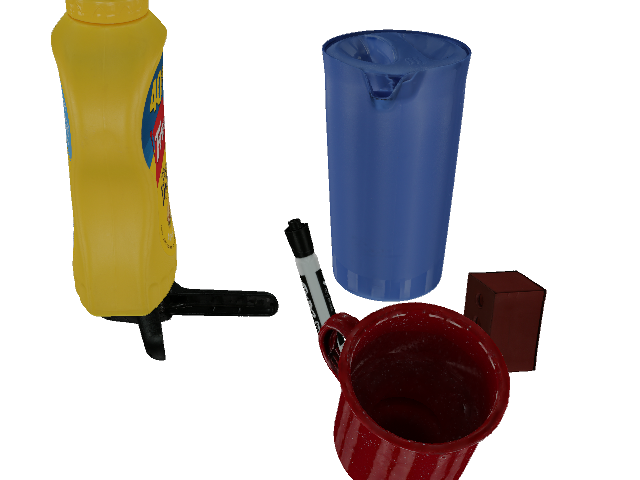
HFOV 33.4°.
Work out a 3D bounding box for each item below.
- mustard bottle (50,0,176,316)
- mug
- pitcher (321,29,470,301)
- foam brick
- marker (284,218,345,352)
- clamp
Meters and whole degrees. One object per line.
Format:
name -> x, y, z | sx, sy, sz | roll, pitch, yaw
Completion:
mustard bottle -> -0.108, -0.061, 0.564 | 0.058, 0.192, 0.096 | 0, 32, -3
mug -> 0.042, 0.088, 0.605 | 0.117, 0.081, 0.093 | 38, 57, 20
pitcher -> 0.070, -0.074, 1.014 | 0.149, 0.243, 0.145 | -16, 31, -30
foam brick -> 0.159, 0.071, 0.940 | 0.051, 0.078, 0.053 | -3, 19, -20
marker -> -0.003, 0.040, 0.822 | 0.020, 0.121, 0.020 | -16, 17, 5
clamp -> -0.172, 0.069, 1.090 | 0.210, 0.036, 0.164 | 11, 20, 33
